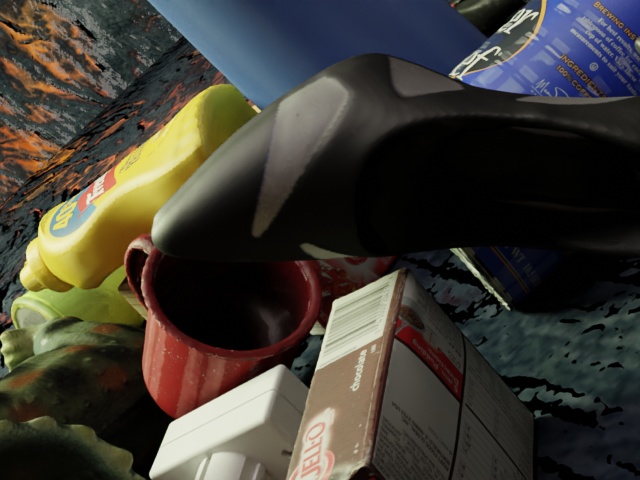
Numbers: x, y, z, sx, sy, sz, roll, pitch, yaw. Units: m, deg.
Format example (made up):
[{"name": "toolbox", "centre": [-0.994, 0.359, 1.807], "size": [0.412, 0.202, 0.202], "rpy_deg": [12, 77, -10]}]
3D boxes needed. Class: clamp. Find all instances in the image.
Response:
[{"name": "clamp", "centre": [0.163, -0.205, 0.824], "size": [0.172, 0.039, 0.120], "rpy_deg": [-36, 13, 31]}]

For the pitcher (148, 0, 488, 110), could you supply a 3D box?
[{"name": "pitcher", "centre": [0.002, -0.123, 0.643], "size": [0.149, 0.242, 0.145], "rpy_deg": [-32, 25, 43]}]

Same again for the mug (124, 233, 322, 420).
[{"name": "mug", "centre": [-0.061, 0.042, 0.576], "size": [0.093, 0.117, 0.082], "rpy_deg": [-42, -21, -39]}]

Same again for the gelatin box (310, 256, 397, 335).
[{"name": "gelatin box", "centre": [-0.004, 0.001, 0.625], "size": [0.073, 0.089, 0.030], "rpy_deg": [-50, 20, -21]}]

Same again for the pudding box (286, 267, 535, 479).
[{"name": "pudding box", "centre": [0.037, 0.075, 0.373], "size": [0.039, 0.090, 0.113], "rpy_deg": [-31, 21, 28]}]

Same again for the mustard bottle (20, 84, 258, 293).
[{"name": "mustard bottle", "centre": [-0.122, -0.019, 0.676], "size": [0.192, 0.058, 0.096], "rpy_deg": [-33, 22, 25]}]

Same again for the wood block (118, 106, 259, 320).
[{"name": "wood block", "centre": [-0.036, -0.017, 0.733], "size": [0.091, 0.090, 0.205], "rpy_deg": [-24, 25, 42]}]

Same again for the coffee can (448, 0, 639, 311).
[{"name": "coffee can", "centre": [0.106, -0.051, 0.490], "size": [0.140, 0.102, 0.103], "rpy_deg": [-42, 18, 4]}]
